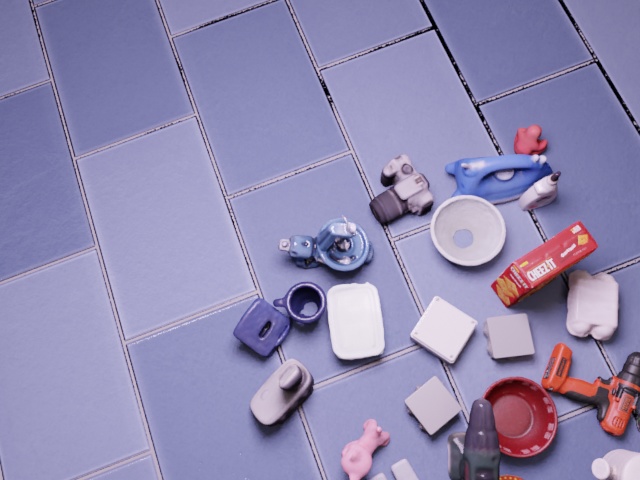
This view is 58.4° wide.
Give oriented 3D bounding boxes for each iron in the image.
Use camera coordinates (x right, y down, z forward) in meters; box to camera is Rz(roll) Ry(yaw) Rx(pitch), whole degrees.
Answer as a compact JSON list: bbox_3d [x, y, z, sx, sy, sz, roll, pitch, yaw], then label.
[{"bbox_3d":[0.426,-0.161,1.312,0.258,0.141,0.118,-9,73,1],"label":"iron"}]

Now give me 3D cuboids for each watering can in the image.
[{"bbox_3d":[0.612,0.461,1.094,0.173,0.194,0.101,-8,73,2],"label":"watering can"}]

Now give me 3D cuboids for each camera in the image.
[{"bbox_3d":[0.177,-0.111,1.334,0.137,0.101,0.143,-31,74,-5],"label":"camera"}]

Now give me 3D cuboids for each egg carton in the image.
[{"bbox_3d":[0.593,0.142,1.252,0.107,0.069,0.150,7,74,6],"label":"egg carton"}]

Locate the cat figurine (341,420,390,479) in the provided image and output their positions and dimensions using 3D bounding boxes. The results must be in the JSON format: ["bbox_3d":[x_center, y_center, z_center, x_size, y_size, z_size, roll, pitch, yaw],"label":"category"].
[{"bbox_3d":[0.088,0.434,1.173,0.067,0.118,0.128,37,79,13],"label":"cat figurine"}]

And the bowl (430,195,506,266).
[{"bbox_3d":[0.332,-0.014,1.310,0.167,0.075,0.167,-1,74,3],"label":"bowl"}]

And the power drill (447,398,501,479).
[{"bbox_3d":[0.300,0.427,1.115,0.075,0.208,0.229,0,74,4],"label":"power drill"}]

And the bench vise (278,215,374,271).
[{"bbox_3d":[0.015,0.015,1.245,0.207,0.220,0.121,-17,73,-1],"label":"bench vise"}]

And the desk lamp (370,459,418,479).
[{"bbox_3d":[0.179,0.542,1.086,0.118,0.213,0.203,-31,74,-5],"label":"desk lamp"}]

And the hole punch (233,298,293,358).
[{"bbox_3d":[-0.123,0.194,1.269,0.101,0.091,0.109,32,78,12],"label":"hole punch"}]

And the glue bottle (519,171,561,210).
[{"bbox_3d":[0.502,-0.115,1.278,0.078,0.173,0.037,-20,73,-2],"label":"glue bottle"}]

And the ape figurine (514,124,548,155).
[{"bbox_3d":[0.499,-0.241,1.357,0.076,0.092,0.077,-36,75,-7],"label":"ape figurine"}]

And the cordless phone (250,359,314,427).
[{"bbox_3d":[-0.084,0.314,1.183,0.094,0.185,0.148,38,80,13],"label":"cordless phone"}]

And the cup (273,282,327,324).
[{"bbox_3d":[-0.042,0.147,1.276,0.117,0.095,0.092,-2,74,3],"label":"cup"}]
